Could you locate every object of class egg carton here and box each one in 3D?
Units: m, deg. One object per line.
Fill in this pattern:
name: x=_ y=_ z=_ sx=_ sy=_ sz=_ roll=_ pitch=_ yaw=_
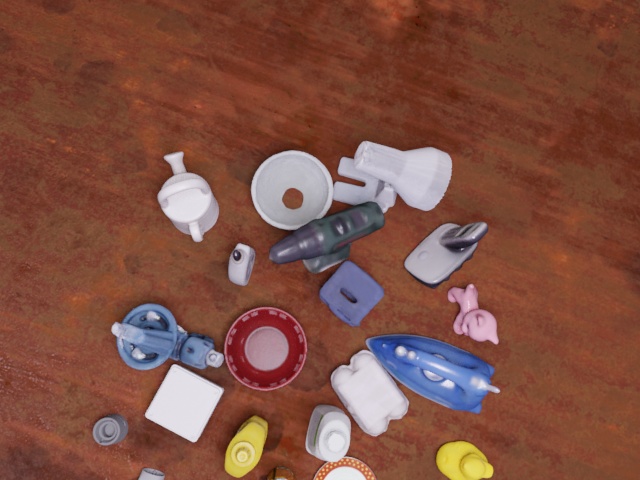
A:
egg carton: x=0.095 y=0.298 z=1.115 sx=0.107 sy=0.069 sz=0.150 roll=-37 pitch=83 yaw=-10

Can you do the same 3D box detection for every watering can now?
watering can: x=-0.262 y=-0.085 z=1.108 sx=0.101 sy=0.194 sz=0.173 roll=-38 pitch=83 yaw=-10

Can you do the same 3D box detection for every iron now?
iron: x=0.214 y=0.243 z=1.098 sx=0.258 sy=0.141 sz=0.119 roll=22 pitch=78 yaw=1

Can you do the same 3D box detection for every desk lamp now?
desk lamp: x=0.136 y=-0.124 z=1.132 sx=0.203 sy=0.213 sz=0.118 roll=13 pitch=78 yaw=-1

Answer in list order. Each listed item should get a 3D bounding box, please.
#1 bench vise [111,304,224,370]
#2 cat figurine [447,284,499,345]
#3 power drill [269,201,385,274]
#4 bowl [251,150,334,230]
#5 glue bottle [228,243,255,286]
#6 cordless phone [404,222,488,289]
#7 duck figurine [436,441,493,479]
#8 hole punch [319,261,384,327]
bench vise: x=-0.281 y=0.174 z=1.040 sx=0.207 sy=0.219 sz=0.121 roll=1 pitch=78 yaw=-3
cat figurine: x=0.307 y=0.148 z=1.136 sx=0.067 sy=0.117 sz=0.128 roll=-9 pitch=79 yaw=-5
power drill: x=0.010 y=0.004 z=1.100 sx=0.230 sy=0.208 sz=0.075 roll=-26 pitch=81 yaw=-8
bowl: x=-0.057 y=-0.094 z=1.184 sx=0.167 sy=0.074 sz=0.167 roll=1 pitch=78 yaw=-3
glue bottle: x=-0.153 y=0.040 z=1.100 sx=0.037 sy=0.173 sz=0.078 roll=16 pitch=78 yaw=0
cordless phone: x=0.251 y=0.021 z=1.124 sx=0.094 sy=0.185 sz=0.148 roll=44 pitch=79 yaw=6
duck figurine: x=0.279 y=0.429 z=1.092 sx=0.104 sy=0.086 sz=0.077 roll=15 pitch=78 yaw=0
hole punch: x=0.062 y=0.109 z=1.141 sx=0.108 sy=0.091 sz=0.101 roll=40 pitch=79 yaw=5
